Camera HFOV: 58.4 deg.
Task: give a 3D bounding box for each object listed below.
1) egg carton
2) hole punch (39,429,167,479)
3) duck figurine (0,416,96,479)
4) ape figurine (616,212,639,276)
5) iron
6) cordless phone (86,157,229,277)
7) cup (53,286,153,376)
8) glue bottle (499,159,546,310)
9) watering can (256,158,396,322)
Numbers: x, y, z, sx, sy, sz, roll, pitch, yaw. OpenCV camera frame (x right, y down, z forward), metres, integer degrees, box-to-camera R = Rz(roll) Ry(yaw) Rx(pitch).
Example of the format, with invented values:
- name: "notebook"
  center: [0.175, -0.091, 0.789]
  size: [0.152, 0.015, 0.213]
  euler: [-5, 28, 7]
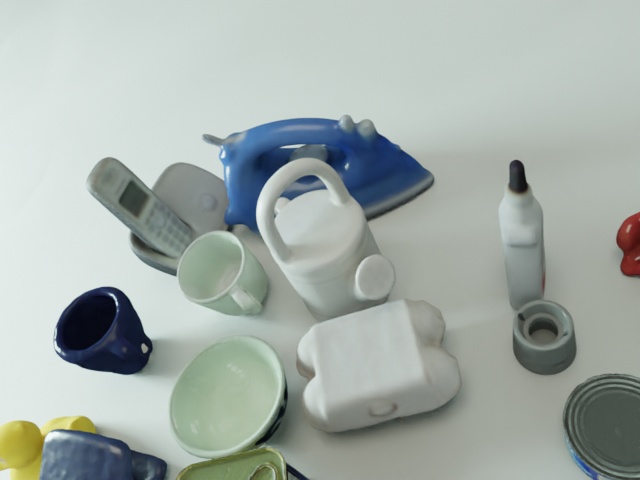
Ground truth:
- name: "egg carton"
  center: [0.051, 0.119, 0.537]
  size: [0.150, 0.070, 0.107]
  euler: [-18, 50, 9]
- name: "hole punch"
  center: [-0.216, 0.240, 0.543]
  size: [0.108, 0.091, 0.101]
  euler: [1, 56, 23]
- name: "duck figurine"
  center: [-0.297, 0.215, 0.600]
  size: [0.104, 0.086, 0.077]
  euler: [-29, 49, 1]
- name: "ape figurine"
  center: [0.311, -0.008, 0.508]
  size: [0.076, 0.092, 0.077]
  euler: [-37, 50, -6]
- name: "iron"
  center: [-0.006, -0.094, 0.673]
  size: [0.257, 0.142, 0.118]
  euler: [-9, 52, 17]
- name: "cordless phone"
  center: [-0.188, -0.053, 0.690]
  size: [0.094, 0.185, 0.147]
  euler: [1, 56, 23]
- name: "cup"
  center: [-0.222, 0.116, 0.637]
  size: [0.117, 0.095, 0.092]
  euler: [23, 66, 34]
- name: "glue bottle"
  center: [0.180, -0.009, 0.510]
  size: [0.037, 0.174, 0.078]
  euler: [-3, 54, 21]
- name: "watering can"
  center: [0.007, 0.000, 0.562]
  size: [0.172, 0.195, 0.101]
  euler: [14, 62, 31]
